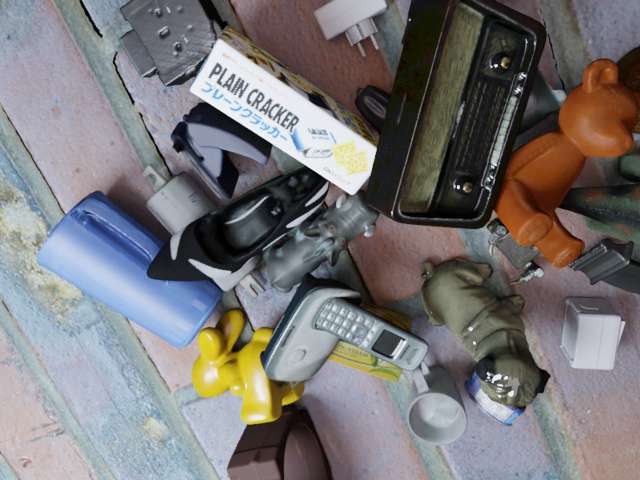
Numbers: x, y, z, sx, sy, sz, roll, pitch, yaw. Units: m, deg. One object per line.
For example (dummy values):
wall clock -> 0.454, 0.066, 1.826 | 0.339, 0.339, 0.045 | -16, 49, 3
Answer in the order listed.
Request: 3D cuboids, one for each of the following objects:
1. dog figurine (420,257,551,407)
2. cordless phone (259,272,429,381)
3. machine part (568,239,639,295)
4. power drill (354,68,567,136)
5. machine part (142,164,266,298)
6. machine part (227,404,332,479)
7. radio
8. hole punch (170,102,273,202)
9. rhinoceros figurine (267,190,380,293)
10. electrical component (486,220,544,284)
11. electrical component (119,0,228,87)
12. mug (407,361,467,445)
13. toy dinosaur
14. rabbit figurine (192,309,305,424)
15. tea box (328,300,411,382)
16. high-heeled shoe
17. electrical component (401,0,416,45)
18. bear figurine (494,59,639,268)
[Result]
dog figurine -> 0.200, 0.111, 0.695 | 0.172, 0.190, 0.121 | 27, 109, 1
cordless phone -> 0.032, 0.137, 0.686 | 0.184, 0.089, 0.146 | 28, 106, -4
machine part -> 0.411, 0.043, 0.710 | 0.139, 0.039, 0.084 | 23, 142, -6
power drill -> 0.186, -0.156, 0.671 | 0.207, 0.086, 0.232 | -39, 100, 14
machine part -> -0.164, -0.012, 0.771 | 0.079, 0.079, 0.243 | -38, 98, 17
machine part -> -0.055, 0.372, 0.811 | 0.087, 0.201, 0.201 | -15, 105, 15
radio -> 0.141, -0.128, 0.568 | 0.131, 0.073, 0.229 | 7, 106, -25
hole punch -> -0.124, -0.130, 0.703 | 0.092, 0.142, 0.115 | -34, 114, 19
rhinoceros figurine -> -0.002, -0.002, 0.733 | 0.190, 0.112, 0.073 | -38, 96, 26
electrical component -> 0.273, 0.011, 0.728 | 0.078, 0.045, 0.102 | -34, 100, 18
electrical component -> -0.192, -0.270, 0.705 | 0.134, 0.058, 0.114 | -28, 100, 15
mug -> 0.161, 0.222, 0.780 | 0.081, 0.107, 0.109 | -31, 96, 15
toy dinosaur -> 0.436, -0.048, 0.609 | 0.405, 0.192, 0.131 | -15, 103, 12
rabbit figurine -> -0.132, 0.196, 0.818 | 0.173, 0.122, 0.162 | -13, 103, 32
tea box -> 0.042, 0.129, 0.775 | 0.170, 0.098, 0.068 | 20, 108, 4
high-heeled shoe -> -0.095, -0.022, 0.679 | 0.086, 0.249, 0.145 | 57, 149, 2
electrical component -> 0.145, -0.288, 0.647 | 0.075, 0.047, 0.119 | 10, 69, 3
bear figurine -> 0.285, -0.085, 0.594 | 0.120, 0.132, 0.196 | 27, 118, -39
